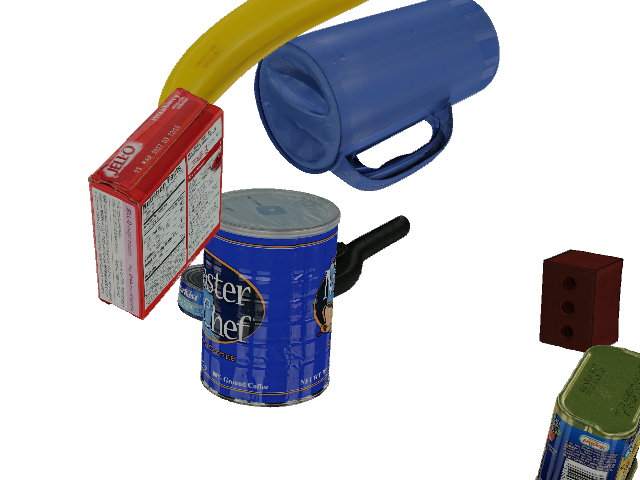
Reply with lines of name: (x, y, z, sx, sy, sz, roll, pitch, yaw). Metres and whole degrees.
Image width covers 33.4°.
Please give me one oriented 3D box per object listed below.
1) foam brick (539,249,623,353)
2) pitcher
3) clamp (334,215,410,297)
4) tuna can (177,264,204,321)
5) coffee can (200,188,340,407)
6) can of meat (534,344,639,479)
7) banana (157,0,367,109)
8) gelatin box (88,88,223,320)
foam brick: (0.227, 0.053, 0.931, 0.053, 0.078, 0.051, 11, 19, 40)
pitcher: (0.069, -0.158, 1.072, 0.242, 0.149, 0.145, -25, 30, -31)
clamp: (0.030, 0.018, 1.229, 0.120, 0.039, 0.171, -6, 36, 28)
tuna can: (-0.097, 0.053, 1.050, 0.086, 0.034, 0.086, 9, 16, -3)
coffee can: (-0.040, 0.041, 0.816, 0.103, 0.140, 0.103, 3, 19, -1)
can of meat: (0.183, 0.128, 0.707, 0.057, 0.084, 0.101, 20, 33, 22)
banana: (-0.039, -0.129, 0.701, 0.070, 0.197, 0.037, 41, -12, 31)
gelatin box: (-0.078, -0.017, 0.512, 0.030, 0.089, 0.073, 24, 51, 14)
